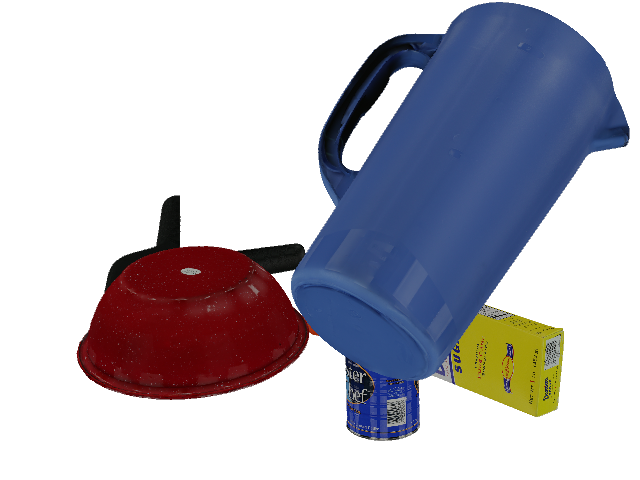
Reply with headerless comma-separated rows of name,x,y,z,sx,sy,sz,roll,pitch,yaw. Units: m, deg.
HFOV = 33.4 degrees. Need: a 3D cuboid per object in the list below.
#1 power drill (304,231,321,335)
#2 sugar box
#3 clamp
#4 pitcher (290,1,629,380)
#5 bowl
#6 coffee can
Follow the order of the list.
power drill,0.054,0.024,0.910,0.185,0.057,0.187,0,19,26
sugar box,0.182,0.121,1.178,0.048,0.093,0.177,-11,19,-44
clamp,-0.138,0.022,1.001,0.165,0.036,0.209,25,36,29
pitcher,0.077,-0.036,0.709,0.145,0.242,0.149,47,-27,-22
bowl,-0.089,0.046,0.735,0.162,0.055,0.162,-2,22,1
coffee can,0.085,0.187,1.455,0.103,0.140,0.103,-2,16,0
